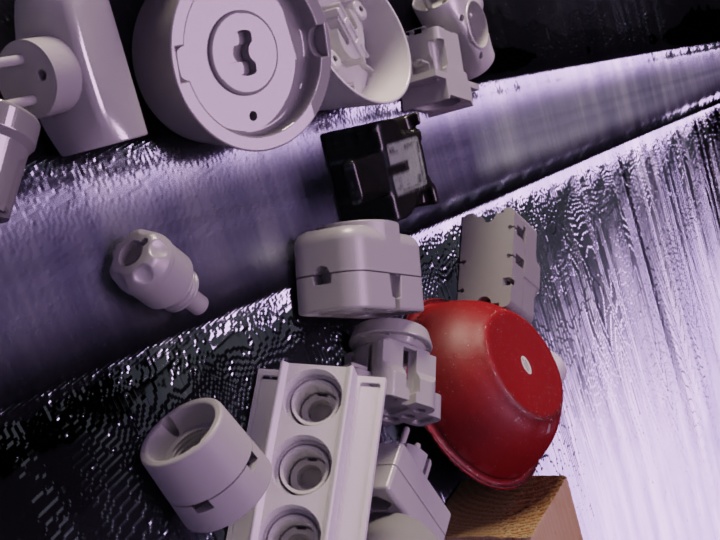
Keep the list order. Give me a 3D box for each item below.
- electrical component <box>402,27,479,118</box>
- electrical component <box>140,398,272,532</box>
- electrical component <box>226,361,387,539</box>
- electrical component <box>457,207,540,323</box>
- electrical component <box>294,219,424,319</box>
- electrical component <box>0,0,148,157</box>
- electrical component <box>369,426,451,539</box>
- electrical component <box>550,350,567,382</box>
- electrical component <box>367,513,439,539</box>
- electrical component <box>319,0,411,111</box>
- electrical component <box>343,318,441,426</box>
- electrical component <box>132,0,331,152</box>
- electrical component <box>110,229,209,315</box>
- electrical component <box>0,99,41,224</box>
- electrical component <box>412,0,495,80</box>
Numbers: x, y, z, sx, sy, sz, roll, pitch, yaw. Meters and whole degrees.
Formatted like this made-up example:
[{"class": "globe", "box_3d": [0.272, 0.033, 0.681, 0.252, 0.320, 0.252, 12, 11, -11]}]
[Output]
[{"class": "electrical component", "box_3d": [0.059, -0.161, 0.871, 0.081, 0.042, 0.063, 0, 80, -60]}, {"class": "electrical component", "box_3d": [-0.081, 0.100, 0.561, 0.047, 0.055, 0.055, 59, 37, -27]}, {"class": "electrical component", "box_3d": [-0.029, 0.123, 0.631, 0.063, 0.079, 0.121, 72, 24, -61]}, {"class": "electrical component", "box_3d": [0.120, 0.001, 0.924, 0.056, 0.050, 0.089, 34, 55, -51]}, {"class": "electrical component", "box_3d": [0.000, 0.000, 0.720, 0.095, 0.054, 0.059, 7, 77, -58]}, {"class": "electrical component", "box_3d": [-0.144, -0.093, 0.510, 0.079, 0.044, 0.077, -31, 110, -57]}, {"class": "electrical component", "box_3d": [0.026, 0.143, 0.736, 0.083, 0.047, 0.075, 58, 38, -34]}, {"class": "electrical component", "box_3d": [0.156, 0.107, 0.969, 0.065, 0.044, 0.044, -53, 127, -44]}, {"class": "electrical component", "box_3d": [0.018, 0.204, 0.663, 0.064, 0.099, 0.099, -7, 89, -53]}, {"class": "electrical component", "box_3d": [-0.016, -0.154, 0.720, 0.099, 0.064, 0.099, 20, 66, -56]}, {"class": "electrical component", "box_3d": [0.020, 0.068, 0.731, 0.078, 0.058, 0.057, 21, 59, -31]}, {"class": "electrical component", "box_3d": [-0.076, -0.121, 0.606, 0.108, 0.060, 0.108, -6, 99, -41]}, {"class": "electrical component", "box_3d": [-0.102, 0.006, 0.568, 0.061, 0.035, 0.035, 45, 47, -49]}, {"class": "electrical component", "box_3d": [-0.165, -0.048, 0.471, 0.040, 0.040, 0.046, 32, 62, -52]}, {"class": "electrical component", "box_3d": [0.085, -0.217, 0.923, 0.077, 0.044, 0.079, 54, 40, -38]}]
